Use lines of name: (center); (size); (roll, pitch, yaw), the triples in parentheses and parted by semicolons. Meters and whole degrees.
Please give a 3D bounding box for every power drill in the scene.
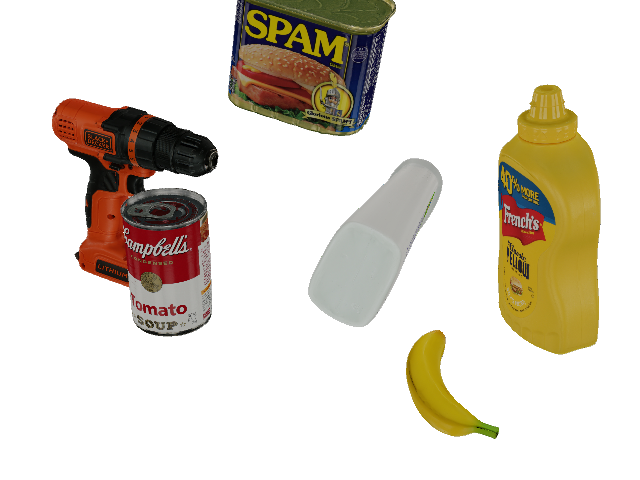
power drill: (-0.185, -0.043, 1.079); (0.185, 0.188, 0.057); (18, 32, 23)

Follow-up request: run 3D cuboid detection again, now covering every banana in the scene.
banana: (0.126, 0.154, 1.144); (0.069, 0.037, 0.198); (10, 25, -18)

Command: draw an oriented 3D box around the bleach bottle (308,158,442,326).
bleach bottle: (0.068, -0.015, 1.037); (0.068, 0.103, 0.250); (30, 28, 6)

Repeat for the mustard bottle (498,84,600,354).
mustard bottle: (0.164, -0.019, 0.774); (0.058, 0.192, 0.096); (-13, 28, -15)

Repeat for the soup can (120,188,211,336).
soup can: (-0.123, 0.017, 0.861); (0.068, 0.102, 0.068); (0, 29, 0)

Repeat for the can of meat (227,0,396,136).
can of meat: (-0.009, -0.123, 0.700); (0.102, 0.084, 0.057); (19, 38, 12)
